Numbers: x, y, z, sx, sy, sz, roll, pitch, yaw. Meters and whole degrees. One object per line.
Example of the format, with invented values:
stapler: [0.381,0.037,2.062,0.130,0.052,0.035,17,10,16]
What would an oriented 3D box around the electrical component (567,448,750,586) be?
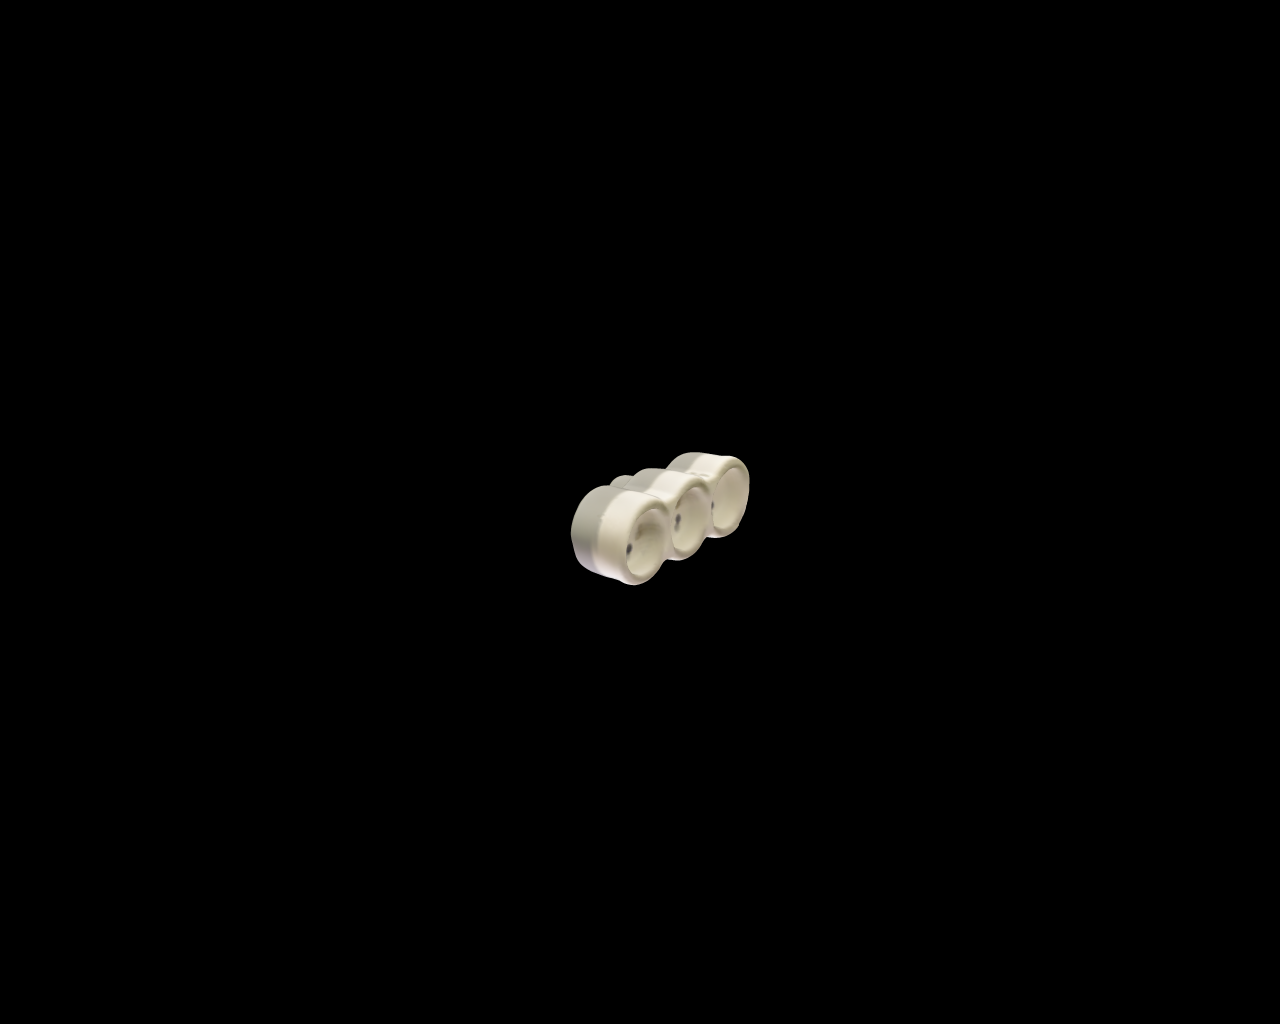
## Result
electrical component: [0.001,-0.003,0.650,0.074,0.052,0.138,14,24,33]
